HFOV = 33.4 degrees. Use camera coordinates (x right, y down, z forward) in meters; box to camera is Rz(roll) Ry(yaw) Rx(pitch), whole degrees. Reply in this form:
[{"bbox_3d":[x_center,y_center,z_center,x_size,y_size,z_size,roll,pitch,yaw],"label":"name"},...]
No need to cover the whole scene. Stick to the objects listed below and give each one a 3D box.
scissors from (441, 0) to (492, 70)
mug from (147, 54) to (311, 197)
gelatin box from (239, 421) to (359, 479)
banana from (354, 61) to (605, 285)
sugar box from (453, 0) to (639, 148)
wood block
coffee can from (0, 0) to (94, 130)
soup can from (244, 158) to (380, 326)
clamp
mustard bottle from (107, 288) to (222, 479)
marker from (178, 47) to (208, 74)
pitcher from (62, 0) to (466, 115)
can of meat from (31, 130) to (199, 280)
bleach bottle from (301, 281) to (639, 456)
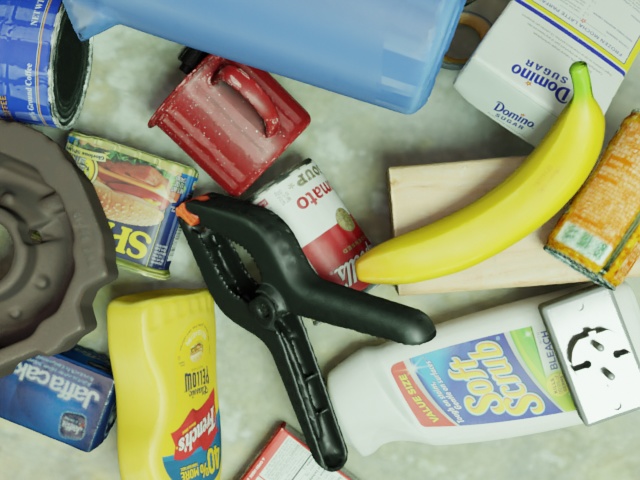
[{"bbox_3d":[0.041,-0.146,0.783,0.202,0.016,0.096,-25,87,2],"label":"scissors"},{"bbox_3d":[-0.057,-0.087,0.743,0.081,0.117,0.093,44,70,-5],"label":"mug"},{"bbox_3d":[-0.015,0.191,0.792,0.089,0.030,0.073,37,91,0],"label":"gelatin box"},{"bbox_3d":[0.110,-0.026,0.669,0.069,0.037,0.198,39,113,-16],"label":"banana"},{"bbox_3d":[0.169,-0.142,0.724,0.093,0.048,0.176,35,62,2],"label":"sugar box"},{"bbox_3d":[0.153,-0.015,0.748,0.206,0.091,0.090,-5,91,3],"label":"wood block"},{"bbox_3d":[-0.241,-0.137,0.751,0.140,0.103,0.103,8,92,1],"label":"coffee can"},{"bbox_3d":[-0.005,0.001,0.765,0.068,0.068,0.102,-34,90,3],"label":"soup can"},{"bbox_3d":[-0.026,0.051,0.728,0.210,0.036,0.165,41,132,24],"label":"clamp"},{"bbox_3d":[-0.106,0.133,0.759,0.058,0.096,0.191,-2,93,23],"label":"mustard bottle"},{"bbox_3d":[-0.066,-0.174,0.785,0.020,0.020,0.121,34,93,0],"label":"marker"},{"bbox_3d":[-0.028,-0.178,0.670,0.243,0.144,0.149,21,127,4],"label":"pitcher"},{"bbox_3d":[-0.146,-0.026,0.776,0.102,0.057,0.084,18,91,1],"label":"can of meat"},{"bbox_3d":[0.109,0.107,0.769,0.251,0.068,0.102,-17,91,5],"label":"bleach bottle"}]
